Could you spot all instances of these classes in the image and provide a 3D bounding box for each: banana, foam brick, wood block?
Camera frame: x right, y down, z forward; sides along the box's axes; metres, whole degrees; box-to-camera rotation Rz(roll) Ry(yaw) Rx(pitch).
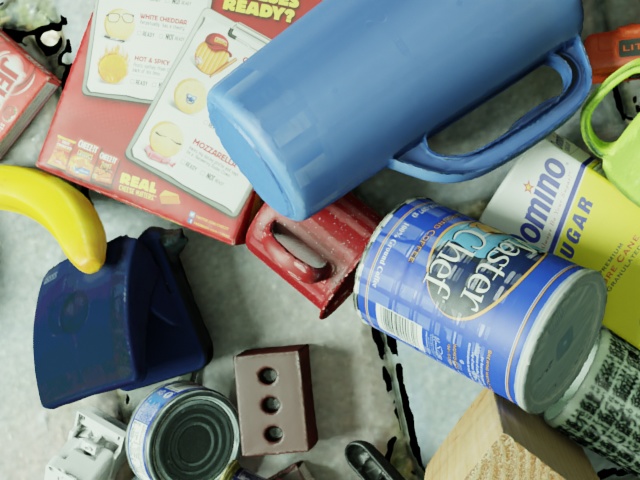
[{"bbox_3d":[-0.219,-0.022,0.810,0.198,0.037,0.069,16,60,33],"label":"banana"},{"bbox_3d":[-0.033,0.121,0.811,0.053,0.051,0.078,-6,91,7],"label":"foam brick"},{"bbox_3d":[0.127,0.170,0.714,0.091,0.206,0.090,36,95,5],"label":"wood block"}]

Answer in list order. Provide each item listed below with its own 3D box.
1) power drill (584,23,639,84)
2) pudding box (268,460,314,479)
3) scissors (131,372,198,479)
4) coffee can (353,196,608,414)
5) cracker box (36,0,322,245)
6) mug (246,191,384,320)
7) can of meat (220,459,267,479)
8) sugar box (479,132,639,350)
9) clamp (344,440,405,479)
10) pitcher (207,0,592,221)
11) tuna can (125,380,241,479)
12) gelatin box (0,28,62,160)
[{"bbox_3d":[0.217,-0.209,0.759,0.185,0.057,0.187,-2,90,21],"label":"power drill"},{"bbox_3d":[-0.025,0.240,0.819,0.090,0.039,0.113,-32,87,7],"label":"pudding box"},{"bbox_3d":[-0.112,0.182,0.837,0.096,0.016,0.201,38,78,-21],"label":"scissors"},{"bbox_3d":[0.108,0.042,0.731,0.140,0.102,0.103,27,95,33],"label":"coffee can"},{"bbox_3d":[-0.095,-0.123,0.805,0.164,0.072,0.214,21,93,6],"label":"cracker box"},{"bbox_3d":[-0.005,0.001,0.776,0.081,0.117,0.093,39,116,9],"label":"mug"},{"bbox_3d":[-0.048,0.225,0.775,0.084,0.057,0.102,24,93,6],"label":"can of meat"},{"bbox_3d":[0.205,0.006,0.759,0.176,0.048,0.093,34,114,11],"label":"sugar box"},{"bbox_3d":[0.078,0.230,0.771,0.171,0.120,0.039,32,134,-4],"label":"clamp"},{"bbox_3d":[0.054,-0.113,0.721,0.242,0.149,0.145,-37,127,-11],"label":"pitcher"},{"bbox_3d":[-0.101,0.151,0.805,0.085,0.034,0.086,-4,96,-36],"label":"tuna can"},{"bbox_3d":[-0.262,-0.116,0.846,0.073,0.030,0.089,41,96,4],"label":"gelatin box"}]
